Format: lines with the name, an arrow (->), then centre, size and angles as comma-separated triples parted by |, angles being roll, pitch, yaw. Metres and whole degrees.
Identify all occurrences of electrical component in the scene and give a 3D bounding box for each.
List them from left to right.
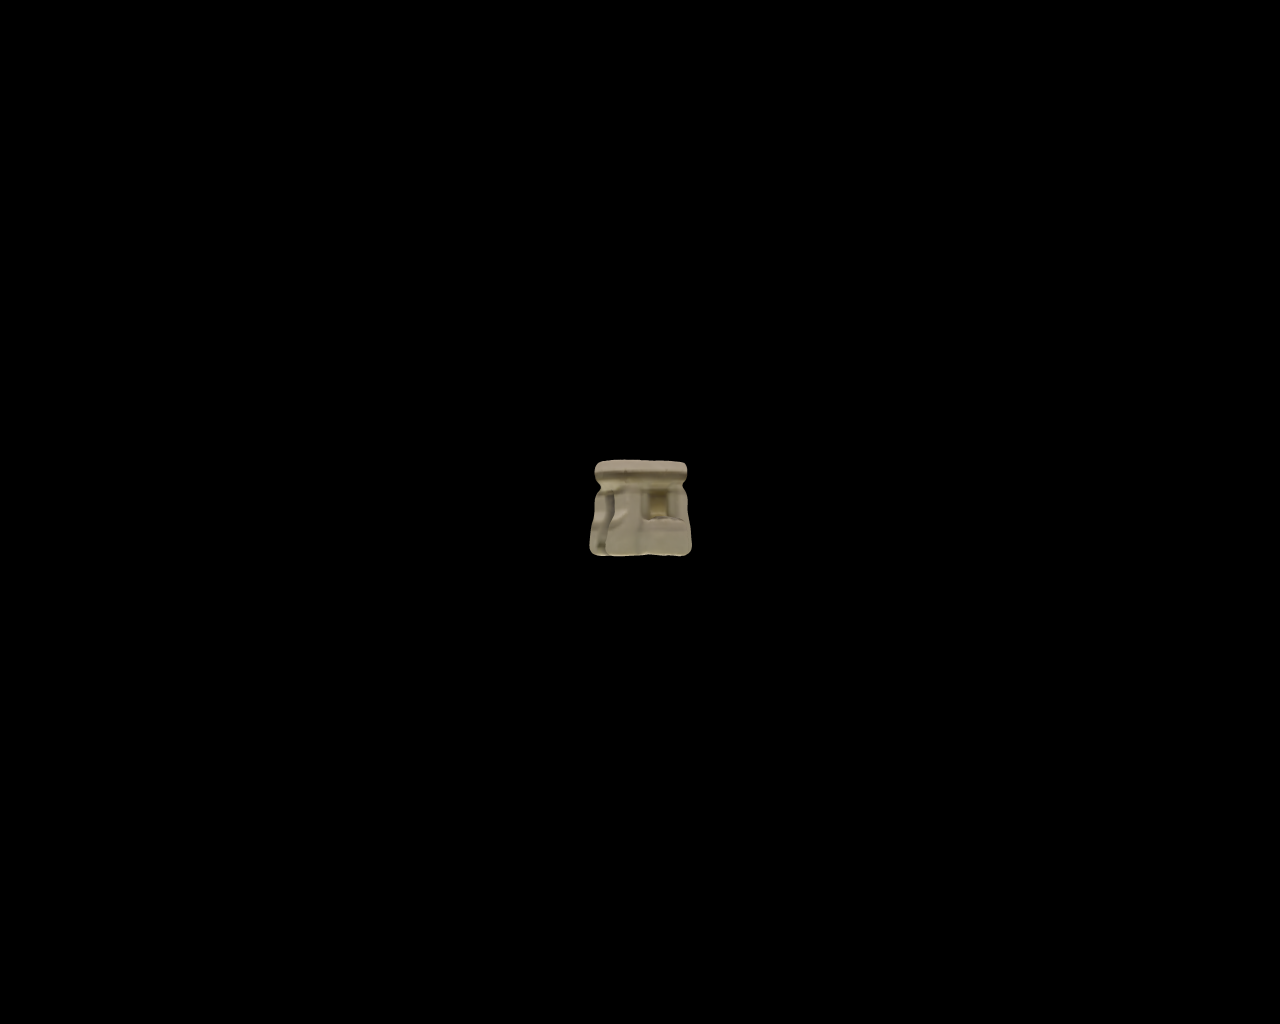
electrical component -> 0.001, -0.003, 0.650 | 0.058, 0.057, 0.078 | 1, -2, -28
